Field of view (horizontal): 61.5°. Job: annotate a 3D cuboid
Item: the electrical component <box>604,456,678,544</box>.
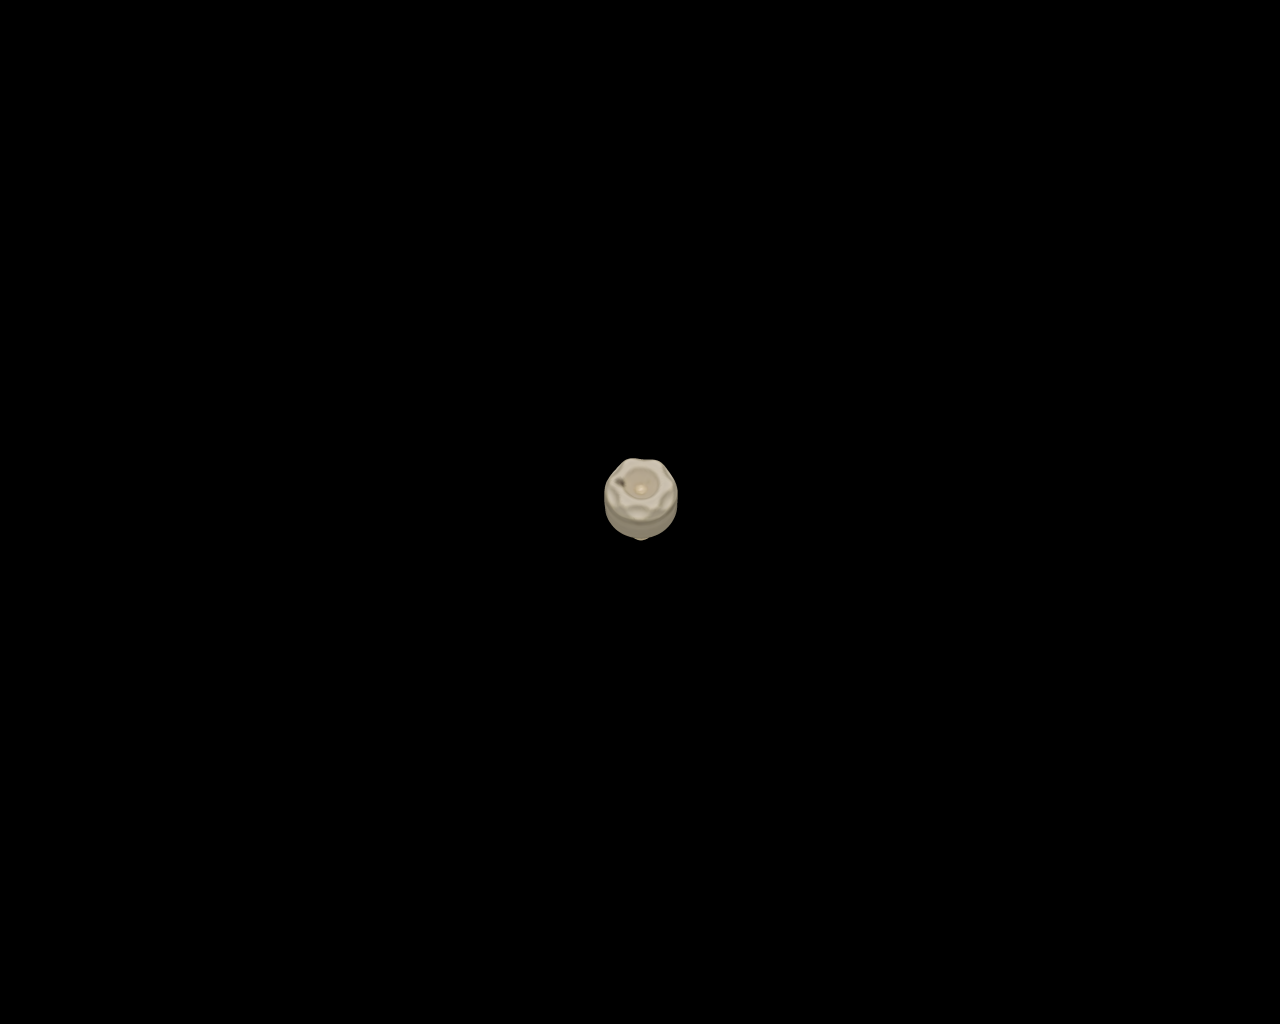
[{"bbox_3d":[0.001,-0.003,0.650,0.043,0.043,0.062,0,-29,0],"label":"electrical component"}]
